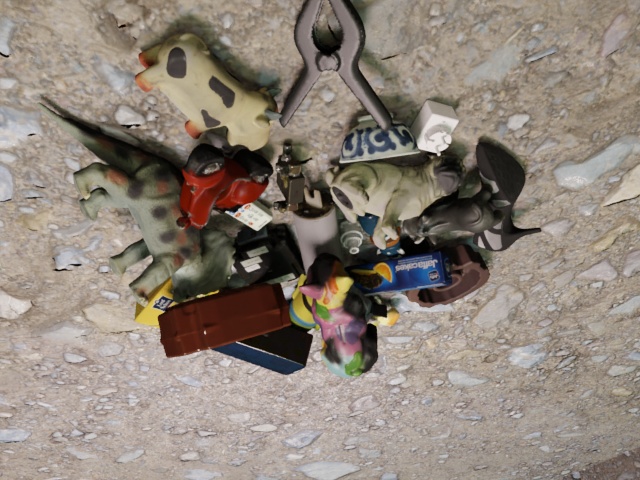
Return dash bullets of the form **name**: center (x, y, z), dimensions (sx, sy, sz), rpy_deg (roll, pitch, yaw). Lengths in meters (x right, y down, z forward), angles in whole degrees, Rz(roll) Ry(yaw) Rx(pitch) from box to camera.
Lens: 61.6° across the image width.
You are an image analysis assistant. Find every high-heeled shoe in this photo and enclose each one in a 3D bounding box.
- **high-heeled shoe**: center (0.299, -0.073, 0.976), dimensions (0.145, 0.086, 0.248), rpy_deg (-7, 130, 48)

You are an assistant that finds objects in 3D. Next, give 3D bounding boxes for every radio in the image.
- **radio**: center (-0.142, 0.210, 1.130), dimensions (0.229, 0.073, 0.131), rpy_deg (22, 152, -10)

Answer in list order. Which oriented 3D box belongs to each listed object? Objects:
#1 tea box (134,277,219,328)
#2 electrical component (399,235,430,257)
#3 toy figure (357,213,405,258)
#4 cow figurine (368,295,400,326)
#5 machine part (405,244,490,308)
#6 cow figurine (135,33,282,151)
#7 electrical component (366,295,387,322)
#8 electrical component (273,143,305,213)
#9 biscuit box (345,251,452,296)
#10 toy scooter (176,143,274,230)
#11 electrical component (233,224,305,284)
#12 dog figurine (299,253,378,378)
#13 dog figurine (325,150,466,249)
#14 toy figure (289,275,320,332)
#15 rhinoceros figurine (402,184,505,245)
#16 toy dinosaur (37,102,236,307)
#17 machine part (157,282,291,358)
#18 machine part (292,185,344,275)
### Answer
- **tea box**: center (-0.280, 0.104, 1.049), dimensions (0.098, 0.068, 0.169), rpy_deg (22, 131, -31)
- **electrical component**: center (0.181, 0.012, 1.061), dimensions (0.063, 0.021, 0.094), rpy_deg (-23, 141, 16)
- **toy figure**: center (0.117, -0.018, 0.990), dimensions (0.058, 0.064, 0.154), rpy_deg (-51, 141, -10)
- **cow figurine**: center (0.088, 0.166, 1.179), dimensions (0.167, 0.098, 0.068), rpy_deg (-11, 139, -27)
- **machine part**: center (0.257, 0.075, 1.107), dimensions (0.179, 0.056, 0.179), rpy_deg (-10, 146, -7)
- **cow figurine**: center (-0.136, -0.196, 0.729), dimensions (0.127, 0.085, 0.194), rpy_deg (-23, 137, 24)
- **electrical component**: center (0.089, 0.135, 1.120), dimensions (0.119, 0.075, 0.047), rpy_deg (12, 140, -7)
- **electrical component**: center (-0.054, -0.092, 0.855), dimensions (0.045, 0.078, 0.102), rpy_deg (-15, 145, -21)
- **biscuit box**: center (0.149, 0.068, 1.035), dimensions (0.203, 0.063, 0.059), rpy_deg (-11, 169, 27)
- **toy scooter**: center (-0.152, -0.073, 0.807), dimensions (0.135, 0.075, 0.184), rpy_deg (-58, 159, 17)
- **electrical component**: center (-0.100, 0.028, 1.004), dimensions (0.115, 0.058, 0.134), rpy_deg (-18, 138, 7)
- **dog figurine**: center (0.031, 0.130, 0.931), dimensions (0.109, 0.191, 0.219), rpy_deg (-11, 153, 9)
- **dog figurine**: center (0.126, -0.104, 0.883), dimensions (0.172, 0.190, 0.121), rpy_deg (46, 165, -7)
- **toy figure**: center (-0.021, 0.141, 1.120), dimensions (0.082, 0.089, 0.180), rpy_deg (10, 134, -31)
- **rhinoceros figurine**: center (0.225, -0.036, 0.936), dimensions (0.190, 0.112, 0.073), rpy_deg (-5, 120, 56)
- **toy dinosaur**: center (-0.256, -0.045, 0.840), dimensions (0.192, 0.131, 0.404), rpy_deg (-32, 122, -29)
- **machine part**: center (-0.168, 0.137, 0.935), dimensions (0.201, 0.087, 0.201), rpy_deg (-13, 174, -29)
- **machine part**: center (-0.002, -0.003, 0.966), dimensions (0.079, 0.079, 0.242), rpy_deg (-10, 136, 1)
